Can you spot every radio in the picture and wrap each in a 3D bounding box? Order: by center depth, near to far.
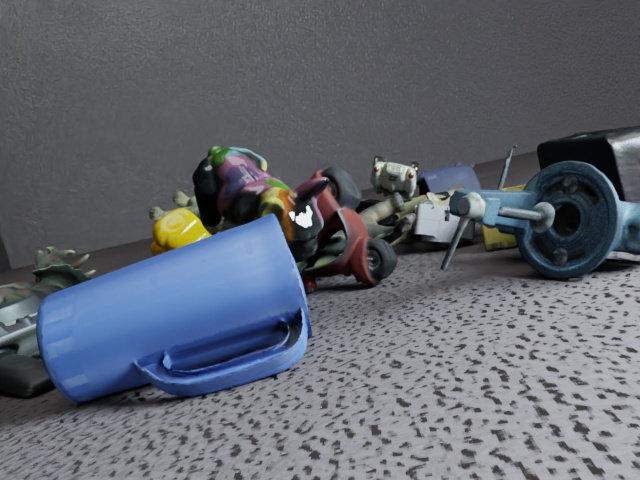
[{"bbox_3d":[0.366,-0.075,0.697,0.073,0.131,0.229,-15,7,2],"label":"radio"}]

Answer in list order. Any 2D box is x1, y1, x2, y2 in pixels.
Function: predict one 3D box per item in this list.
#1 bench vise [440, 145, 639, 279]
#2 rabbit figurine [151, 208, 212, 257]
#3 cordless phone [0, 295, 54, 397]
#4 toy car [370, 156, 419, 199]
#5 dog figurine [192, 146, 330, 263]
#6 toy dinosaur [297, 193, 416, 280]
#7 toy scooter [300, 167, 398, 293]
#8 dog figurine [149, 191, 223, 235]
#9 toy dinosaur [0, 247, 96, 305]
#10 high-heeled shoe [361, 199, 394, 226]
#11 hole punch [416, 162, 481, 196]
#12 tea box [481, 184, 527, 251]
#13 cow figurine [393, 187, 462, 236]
[{"bbox_3d":[0.224,-0.029,0.578,0.240,0.128,0.224,4,17,-30],"label":"bench vise"},{"bbox_3d":[-0.197,0.063,0.683,0.173,0.122,0.162,-53,9,-24],"label":"rabbit figurine"},{"bbox_3d":[-0.345,0.134,0.658,0.184,0.088,0.146,5,16,33],"label":"cordless phone"},{"bbox_3d":[0.126,-0.102,0.912,0.074,0.056,0.201,11,2,8],"label":"toy car"},{"bbox_3d":[-0.075,-0.056,0.687,0.108,0.191,0.219,-23,0,-27],"label":"dog figurine"},{"bbox_3d":[-0.002,-0.003,0.928,0.198,0.105,0.472,-21,5,-28],"label":"toy dinosaur"},{"bbox_3d":[0.013,-0.003,0.741,0.135,0.184,0.075,-36,-22,22],"label":"toy scooter"},{"bbox_3d":[-0.200,-0.037,1.025,0.191,0.121,0.172,-5,26,27],"label":"dog figurine"},{"bbox_3d":[-0.450,0.112,0.827,0.192,0.131,0.405,-15,14,-12],"label":"toy dinosaur"},{"bbox_3d":[0.100,-0.046,1.119,0.145,0.086,0.249,-21,5,-41],"label":"high-heeled shoe"},{"bbox_3d":[0.267,-0.091,1.090,0.142,0.115,0.092,-14,16,-5],"label":"hole punch"},{"bbox_3d":[0.290,-0.039,0.806,0.098,0.068,0.169,-10,9,16],"label":"tea box"},{"bbox_3d":[0.203,-0.047,0.957,0.127,0.085,0.195,-20,6,-27],"label":"cow figurine"}]
